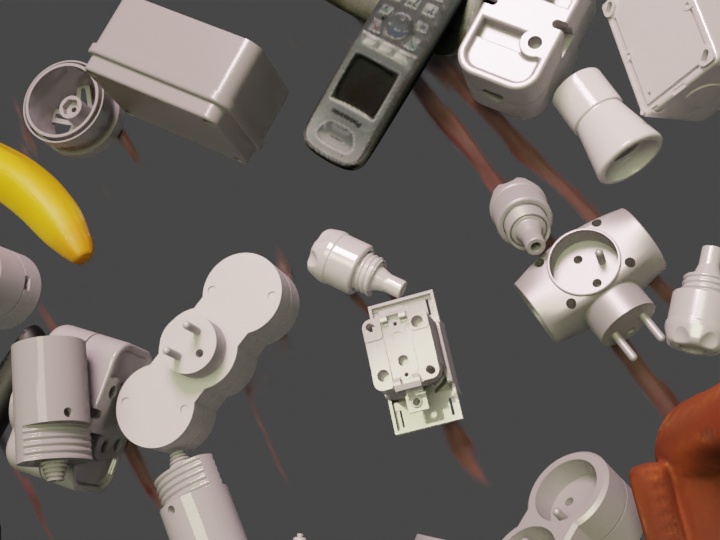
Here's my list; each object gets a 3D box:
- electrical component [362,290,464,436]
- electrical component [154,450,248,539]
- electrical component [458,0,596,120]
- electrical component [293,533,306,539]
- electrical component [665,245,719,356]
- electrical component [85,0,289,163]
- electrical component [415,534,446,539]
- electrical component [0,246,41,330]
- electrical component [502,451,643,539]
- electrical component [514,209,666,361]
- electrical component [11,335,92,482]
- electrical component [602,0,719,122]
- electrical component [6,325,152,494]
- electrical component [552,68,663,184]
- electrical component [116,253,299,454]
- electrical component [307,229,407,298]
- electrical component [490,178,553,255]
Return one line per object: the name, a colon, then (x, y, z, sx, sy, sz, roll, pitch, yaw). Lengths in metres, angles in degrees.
electrical component: (0.030, 0.051, 0.631, 0.042, 0.064, 0.081, -16, 71, 9)
electrical component: (-0.097, 0.147, 0.648, 0.043, 0.043, 0.081, -27, 69, 6)
electrical component: (0.106, -0.146, 0.668, 0.054, 0.059, 0.095, 26, 83, 20)
electrical component: (-0.029, 0.198, 0.605, 0.061, 0.061, 0.096, 0, 75, 15)
electrical component: (0.195, 0.016, 0.612, 0.035, 0.035, 0.061, 11, 76, 18)
electrical component: (-0.114, -0.125, 0.712, 0.113, 0.078, 0.057, 24, 79, 20)
electrical component: (0.029, 0.185, 0.592, 0.079, 0.043, 0.077, 18, 77, -21)
electrical component: (-0.252, 0.009, 0.727, 0.055, 0.047, 0.055, -4, 74, 14)
electrical component: (0.110, 0.174, 0.577, 0.138, 0.074, 0.052, -54, 26, -19)
electrical component: (0.142, 0.016, 0.618, 0.077, 0.044, 0.079, -35, 59, 3)
electrical component: (-0.180, 0.083, 0.629, 0.043, 0.043, 0.081, -12, 72, 11)
electrical component: (0.194, -0.143, 0.636, 0.061, 0.062, 0.096, 0, 65, -31)
electrical component: (-0.181, 0.087, 0.682, 0.059, 0.053, 0.095, 15, 79, 18)
electrical component: (0.147, -0.090, 0.652, 0.044, 0.044, 0.065, -32, 64, 4)
electrical component: (-0.099, 0.049, 0.660, 0.052, 0.073, 0.138, 36, 86, 21)
electrical component: (0.000, 0.000, 0.669, 0.061, 0.035, 0.035, 25, 82, 17)
electrical component: (0.098, -0.028, 0.637, 0.035, 0.035, 0.061, -22, 30, 8)
